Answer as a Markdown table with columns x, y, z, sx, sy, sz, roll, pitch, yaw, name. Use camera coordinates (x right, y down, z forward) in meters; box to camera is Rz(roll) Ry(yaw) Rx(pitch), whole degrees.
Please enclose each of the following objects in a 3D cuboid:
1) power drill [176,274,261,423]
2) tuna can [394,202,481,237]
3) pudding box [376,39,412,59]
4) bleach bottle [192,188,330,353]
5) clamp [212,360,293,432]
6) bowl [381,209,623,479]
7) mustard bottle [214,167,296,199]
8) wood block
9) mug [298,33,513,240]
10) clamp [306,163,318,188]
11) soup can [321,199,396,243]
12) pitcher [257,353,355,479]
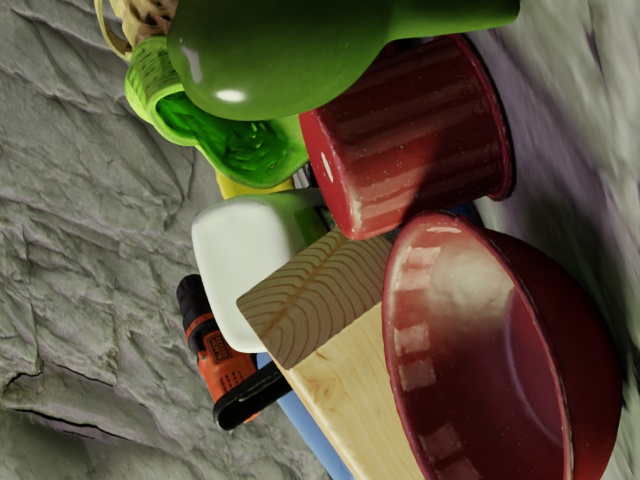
| x | y | z | sx | sy | sz | roll | pitch | yaw | name |
| --- | --- | --- | --- | --- | --- | --- | --- | --- | --- |
| -0.040 | 0.078 | 1.058 | 0.057 | 0.187 | 0.184 | 76 | 169 | -49 | power drill |
| 0.073 | 0.008 | 0.629 | 0.086 | 0.033 | 0.086 | 160 | 90 | -83 | tuna can |
| 0.003 | -0.141 | 0.605 | 0.114 | 0.039 | 0.090 | 40 | 157 | 28 | pudding box |
| -0.005 | 0.001 | 0.770 | 0.250 | 0.068 | 0.102 | -32 | -72 | -69 | bleach bottle |
| 0.032 | 0.077 | 0.809 | 0.209 | 0.165 | 0.036 | -56 | -40 | -49 | clamp |
| 0.088 | 0.061 | 0.489 | 0.162 | 0.055 | 0.162 | 169 | 90 | -69 | bowl |
| -0.048 | -0.036 | 0.926 | 0.191 | 0.058 | 0.096 | 72 | 172 | -81 | mustard bottle |
| 0.047 | 0.101 | 0.636 | 0.206 | 0.090 | 0.090 | 58 | 172 | -30 | wood block |
| 0.040 | -0.043 | 0.542 | 0.117 | 0.081 | 0.093 | 82 | 166 | -59 | mug |
| 0.003 | -0.029 | 0.958 | 0.171 | 0.039 | 0.120 | 76 | -163 | -59 | clamp |
| 0.046 | 0.013 | 0.705 | 0.068 | 0.068 | 0.102 | -137 | 29 | -75 | soup can |
| 0.048 | 0.140 | 0.883 | 0.243 | 0.149 | 0.145 | -133 | 39 | -65 | pitcher |
